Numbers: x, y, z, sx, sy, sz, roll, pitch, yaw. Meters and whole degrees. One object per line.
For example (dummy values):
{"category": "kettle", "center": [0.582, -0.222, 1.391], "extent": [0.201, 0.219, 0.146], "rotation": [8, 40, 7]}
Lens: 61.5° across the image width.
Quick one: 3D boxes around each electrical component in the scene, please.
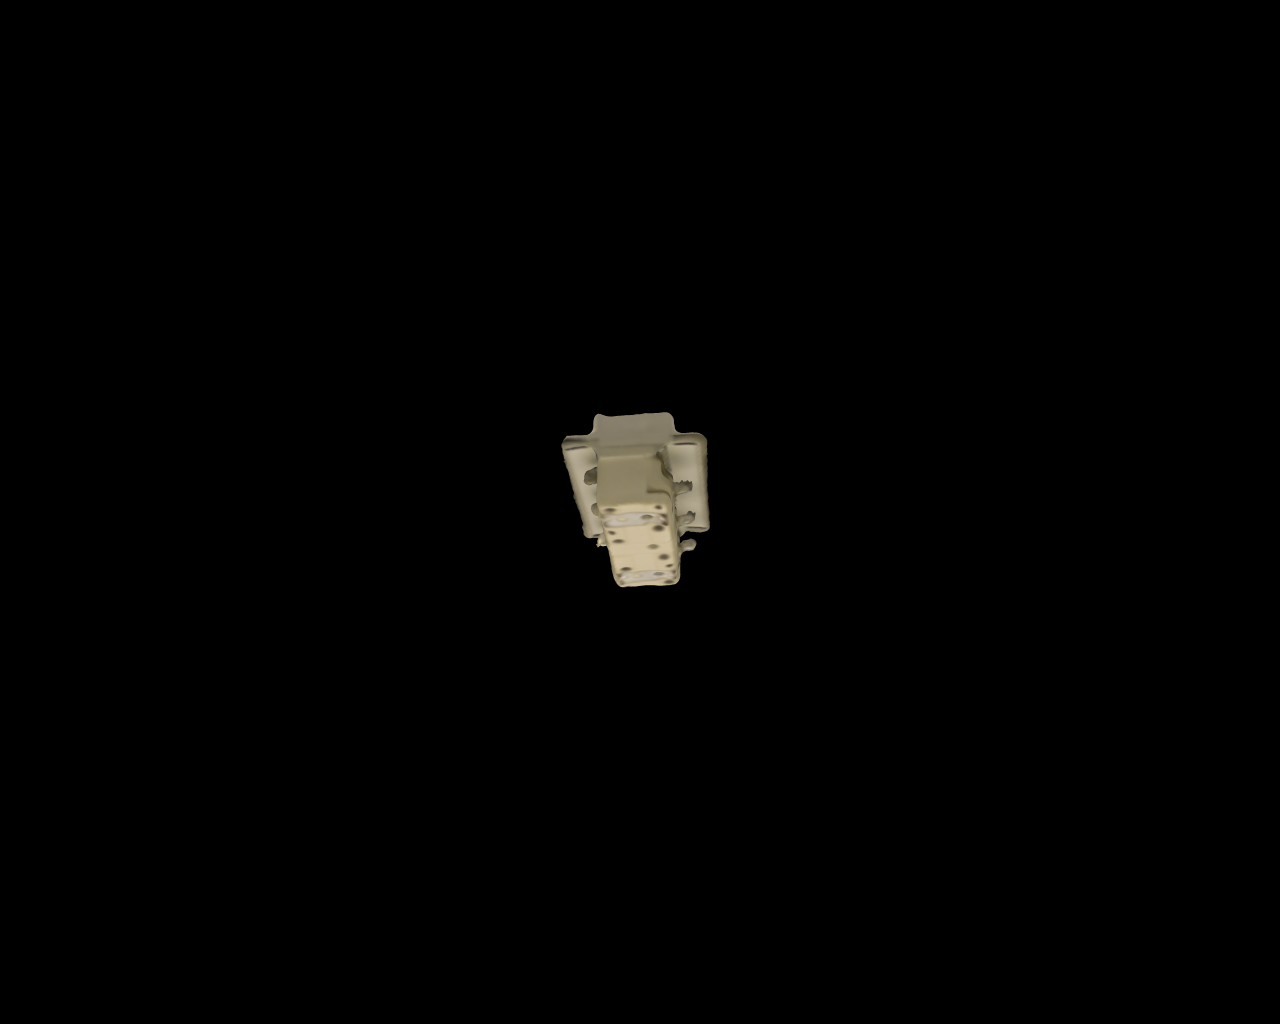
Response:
{"category": "electrical component", "center": [0.001, -0.003, 0.650], "extent": [0.079, 0.063, 0.121], "rotation": [-2, -27, 3]}
